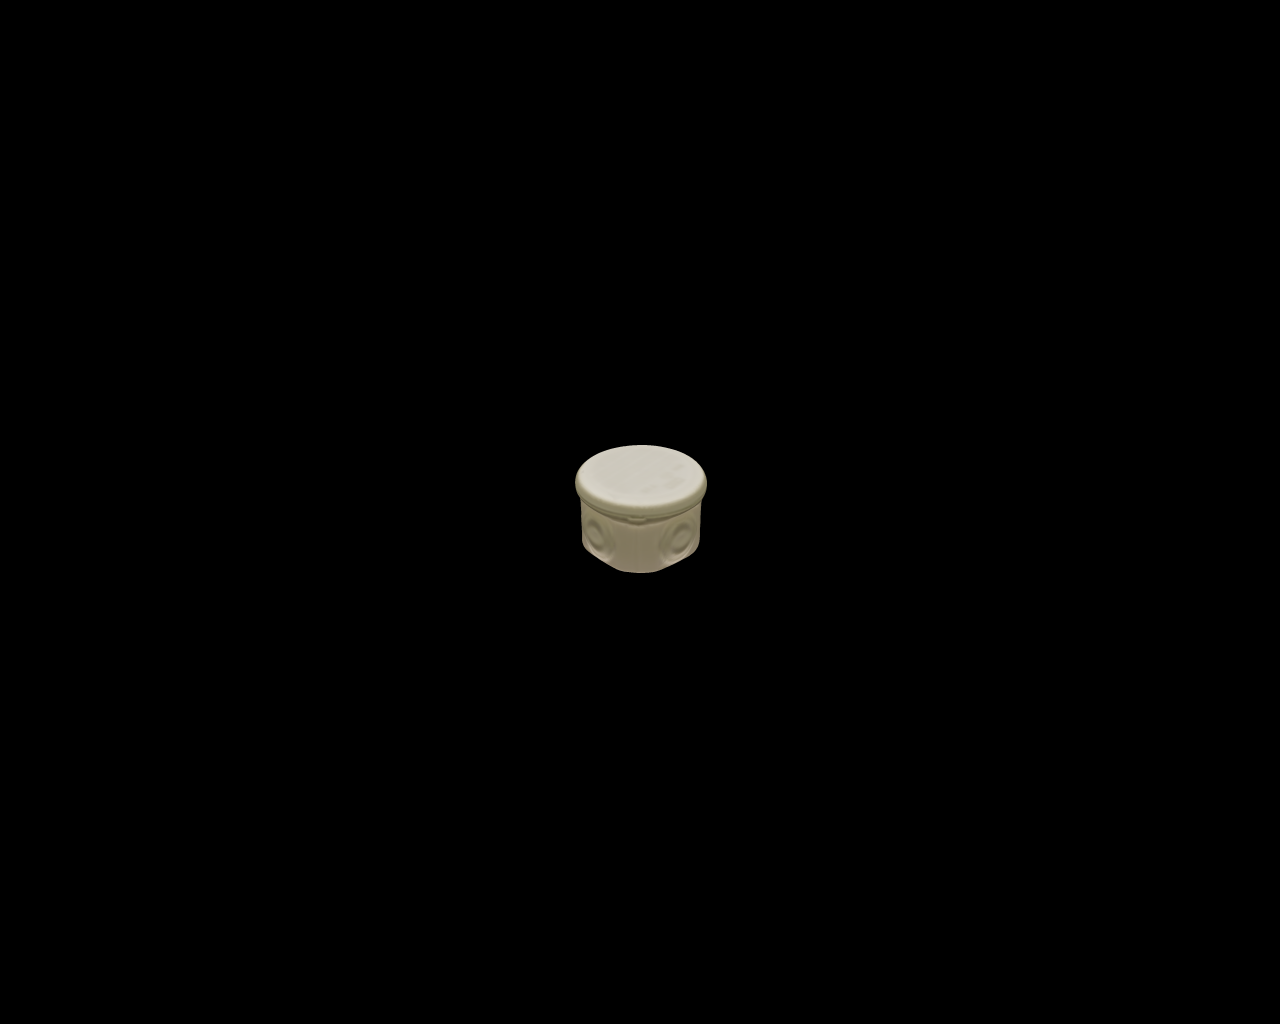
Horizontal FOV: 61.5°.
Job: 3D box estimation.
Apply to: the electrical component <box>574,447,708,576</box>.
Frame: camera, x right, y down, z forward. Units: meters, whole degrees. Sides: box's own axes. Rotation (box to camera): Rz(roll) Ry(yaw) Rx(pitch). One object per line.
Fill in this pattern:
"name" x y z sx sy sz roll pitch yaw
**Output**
"electrical component" 0.001 -0.003 0.650 0.080 0.050 0.080 0 31 0
